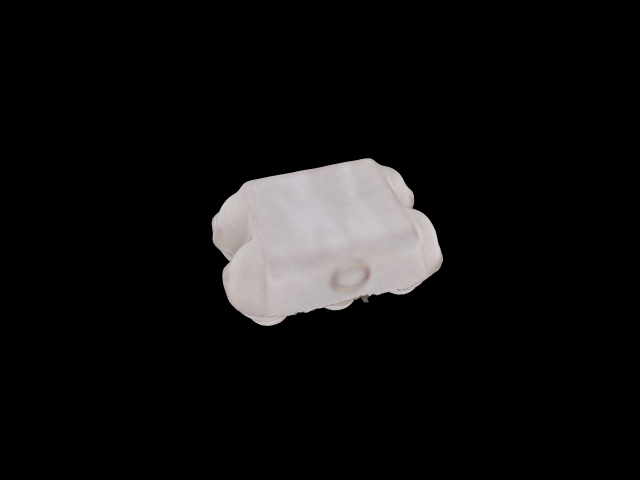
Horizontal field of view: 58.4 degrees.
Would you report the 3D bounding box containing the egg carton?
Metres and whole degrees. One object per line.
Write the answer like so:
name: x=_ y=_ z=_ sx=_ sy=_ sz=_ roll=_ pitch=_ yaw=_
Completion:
egg carton: x=0.004 y=0.001 z=0.400 sx=0.150 sy=0.069 sz=0.107 roll=-13 pitch=47 yaw=-12
